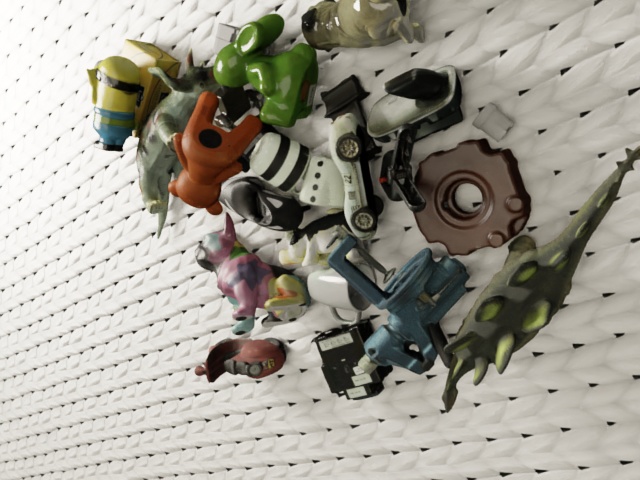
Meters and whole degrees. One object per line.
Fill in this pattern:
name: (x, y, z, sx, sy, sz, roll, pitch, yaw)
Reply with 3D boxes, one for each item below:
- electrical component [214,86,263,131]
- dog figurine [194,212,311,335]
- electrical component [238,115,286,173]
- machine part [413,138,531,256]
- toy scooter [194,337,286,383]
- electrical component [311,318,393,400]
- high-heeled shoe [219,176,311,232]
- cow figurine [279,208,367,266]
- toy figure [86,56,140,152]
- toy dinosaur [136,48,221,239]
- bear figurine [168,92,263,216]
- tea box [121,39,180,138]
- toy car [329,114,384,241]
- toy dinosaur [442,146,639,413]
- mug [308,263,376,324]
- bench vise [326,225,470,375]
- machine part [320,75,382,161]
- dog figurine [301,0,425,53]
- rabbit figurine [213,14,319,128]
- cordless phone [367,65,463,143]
electrical component: (-0.145, -0.241, 0.955, 0.045, 0.102, 0.078, 30, 150, 28)
dog figurine: (-0.130, 0.053, 1.009, 0.108, 0.192, 0.219, 100, 155, -63)
electrical component: (-0.119, -0.165, 0.973, 0.119, 0.048, 0.075, -38, 98, 29)
machine part: (0.219, -0.062, 0.800, 0.180, 0.056, 0.179, 8, 104, 31)
toy scooter: (-0.165, 0.238, 1.054, 0.184, 0.135, 0.075, -1, 99, 30)
electrical component: (0.060, 0.218, 0.960, 0.115, 0.058, 0.134, -22, 90, 35)
high-heeled shoe: (-0.131, -0.061, 0.956, 0.249, 0.145, 0.086, 10, 105, 27)
cow figurine: (-0.004, -0.003, 0.940, 0.167, 0.068, 0.098, -7, 92, 29)
toy figure: (-0.386, -0.256, 1.023, 0.089, 0.082, 0.180, 14, 105, 15)
toy dinosaur: (-0.300, -0.187, 1.052, 0.404, 0.131, 0.192, -48, 57, 38)
bear figurine: (-0.188, -0.135, 0.927, 0.120, 0.132, 0.195, 27, 153, -4)
tea box: (-0.358, -0.302, 1.082, 0.098, 0.068, 0.169, 34, 116, 21)
toy car: (0.057, -0.096, 0.839, 0.056, 0.073, 0.201, -5, 112, 20)
toy dinosaur: (0.272, 0.075, 0.717, 0.105, 0.198, 0.470, 33, 118, 17)
mug: (0.035, 0.090, 0.938, 0.107, 0.081, 0.109, 2, 108, 42)
bench vise: (0.097, 0.080, 0.816, 0.240, 0.129, 0.223, 42, 105, -1)
machine part: (0.054, -0.193, 0.879, 0.084, 0.039, 0.138, -22, 88, 27)
dog figurine: (0.040, -0.326, 0.782, 0.191, 0.172, 0.121, -4, 89, 24)
rabbit figurine: (-0.098, -0.275, 0.867, 0.170, 0.121, 0.159, 20, 128, 11)
cordless phone: (0.113, -0.191, 0.754, 0.147, 0.184, 0.088, -20, 87, 33)
